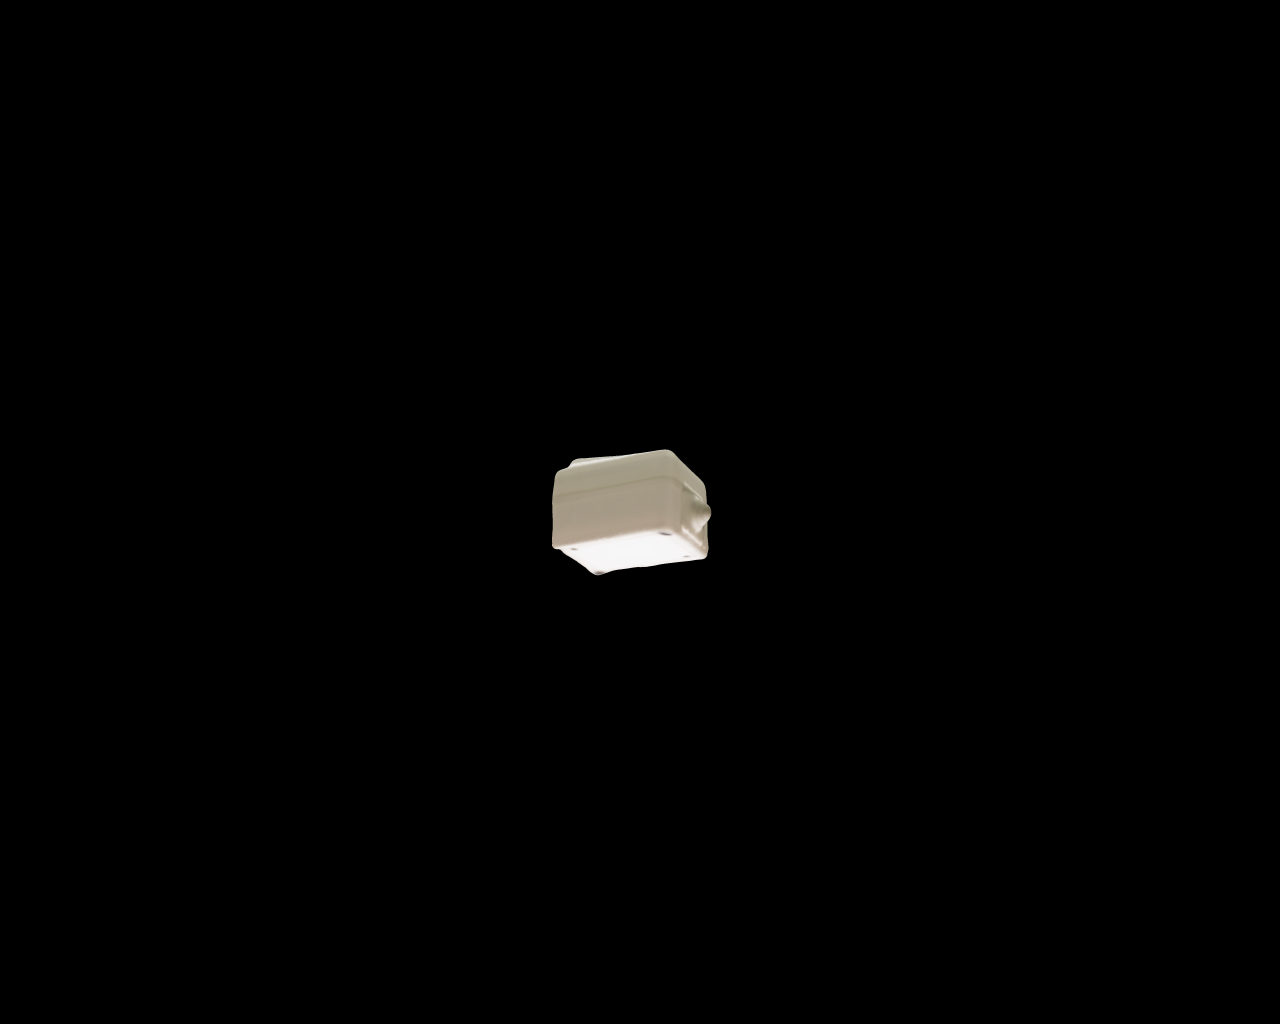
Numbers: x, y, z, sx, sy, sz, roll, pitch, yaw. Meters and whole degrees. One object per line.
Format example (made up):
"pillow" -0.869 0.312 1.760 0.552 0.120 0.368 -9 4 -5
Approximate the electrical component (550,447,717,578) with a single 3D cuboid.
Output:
"electrical component" 0.001 -0.003 0.650 0.096 0.061 0.061 -9 -24 22
